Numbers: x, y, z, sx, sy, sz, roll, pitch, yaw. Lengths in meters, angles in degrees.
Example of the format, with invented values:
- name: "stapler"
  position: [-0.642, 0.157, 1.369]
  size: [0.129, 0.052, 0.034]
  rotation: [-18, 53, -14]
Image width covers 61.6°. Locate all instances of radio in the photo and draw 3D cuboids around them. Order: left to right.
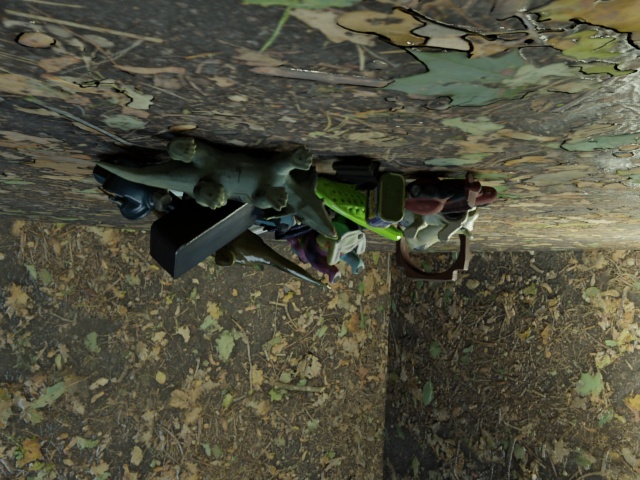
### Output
- name: "radio"
  position: [-0.209, -0.032, 1.013]
  size: [0.229, 0.073, 0.131]
  rotation: [-38, 168, -35]

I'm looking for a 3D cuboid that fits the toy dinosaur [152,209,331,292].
- name: "toy dinosaur"
  position: [-0.194, 0.009, 1.211]
  size: [0.472, 0.105, 0.198]
  rotation: [27, 177, 11]

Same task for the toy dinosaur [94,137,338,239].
- name: "toy dinosaur"
  position: [-0.149, -0.100, 0.899]
  size: [0.405, 0.131, 0.192]
  rotation: [10, 174, -16]

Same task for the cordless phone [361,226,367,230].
- name: "cordless phone"
  position: [0.155, -0.065, 1.388]
  size: [0.184, 0.088, 0.147]
  rotation: [0, 177, -24]

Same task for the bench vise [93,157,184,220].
- name: "bench vise"
  position: [-0.310, -0.083, 1.019]
  size: [0.224, 0.129, 0.240]
  rotation: [9, 163, 35]

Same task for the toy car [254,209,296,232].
- name: "toy car"
  position: [-0.086, -0.085, 1.115]
  size: [0.103, 0.109, 0.162]
  rotation: [-31, -159, -33]

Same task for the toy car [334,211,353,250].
- name: "toy car"
  position: [0.060, -0.035, 1.308]
  size: [0.056, 0.074, 0.201]
  rotation: [-20, 148, -27]

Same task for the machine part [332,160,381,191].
- name: "machine part"
  position: [0.074, -0.119, 0.965]
  size: [0.084, 0.039, 0.139]
  rotation: [-4, 173, 16]

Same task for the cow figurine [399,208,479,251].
- name: "cow figurine"
  position: [0.302, -0.035, 1.328]
  size: [0.195, 0.086, 0.127]
  rotation: [-28, 135, 7]

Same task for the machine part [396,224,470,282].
- name: "machine part"
  position: [0.325, 0.016, 1.544]
  size: [0.201, 0.201, 0.087]
  rotation: [1, 179, 24]

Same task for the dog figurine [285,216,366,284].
- name: "dog figurine"
  position: [-0.003, -0.004, 1.270]
  size: [0.108, 0.191, 0.219]
  rotation: [-27, -135, -30]

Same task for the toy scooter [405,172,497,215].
- name: "toy scooter"
  position: [0.244, -0.088, 1.013]
  size: [0.184, 0.075, 0.135]
  rotation: [-1, 176, 9]

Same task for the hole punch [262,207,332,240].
- name: "hole punch"
  position: [-0.045, -0.048, 1.193]
  size: [0.142, 0.116, 0.092]
  rotation: [-14, 133, 33]

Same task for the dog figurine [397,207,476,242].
- name: "dog figurine"
  position: [0.252, -0.073, 1.210]
  size: [0.172, 0.121, 0.190]
  rotation: [5, -169, 7]

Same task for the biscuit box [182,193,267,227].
- name: "biscuit box"
  position: [-0.215, -0.083, 1.234]
  size: [0.203, 0.059, 0.063]
  rotation: [14, 178, 11]
